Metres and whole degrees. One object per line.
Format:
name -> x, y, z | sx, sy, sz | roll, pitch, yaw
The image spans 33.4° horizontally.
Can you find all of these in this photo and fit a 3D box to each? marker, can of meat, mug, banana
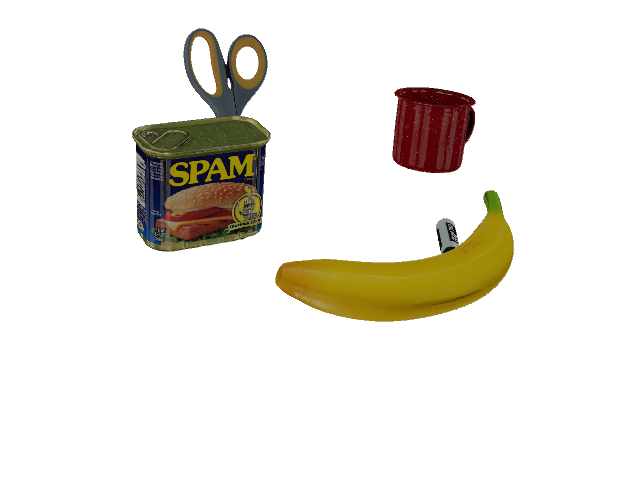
marker -> 0.120, 0.003, 1.000 | 0.020, 0.020, 0.121 | 0, 16, 4
can of meat -> -0.092, -0.044, 0.822 | 0.101, 0.084, 0.057 | -10, 30, -25
mug -> 0.136, -0.129, 1.240 | 0.117, 0.081, 0.093 | -13, 27, -42
banana -> 0.064, 0.020, 0.696 | 0.197, 0.037, 0.070 | -18, 50, -36

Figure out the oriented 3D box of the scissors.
scissors -> -0.077, -0.118, 1.067 | 0.096, 0.202, 0.016 | -25, 12, -26
